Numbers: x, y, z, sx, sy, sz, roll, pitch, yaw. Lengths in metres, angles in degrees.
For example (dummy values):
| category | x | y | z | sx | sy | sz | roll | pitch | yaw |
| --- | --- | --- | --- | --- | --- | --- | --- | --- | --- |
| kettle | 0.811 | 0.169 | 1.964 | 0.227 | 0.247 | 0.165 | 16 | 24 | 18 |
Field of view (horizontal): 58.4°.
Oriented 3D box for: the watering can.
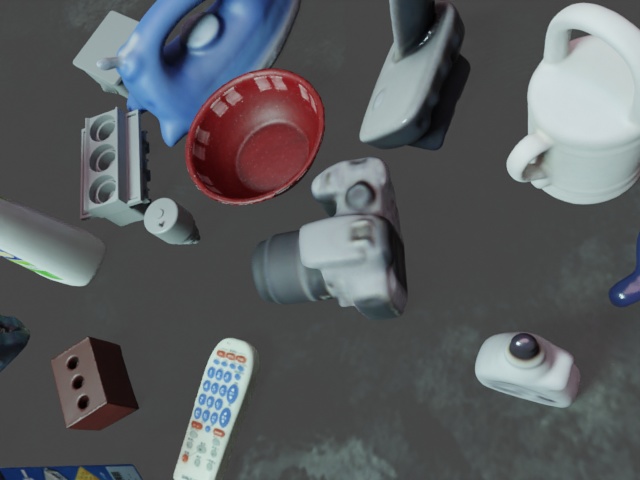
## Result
| category | x | y | z | sx | sy | sz | roll | pitch | yaw |
| --- | --- | --- | --- | --- | --- | --- | --- | --- | --- |
| watering can | 0.220 | -0.117 | 0.450 | 0.100 | 0.194 | 0.173 | 27 | 81 | 26 |

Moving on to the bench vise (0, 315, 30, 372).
| category | x | y | z | sx | sy | sz | roll | pitch | yaw |
| --- | --- | --- | --- | --- | --- | --- | --- | --- | --- |
| bench vise | -0.422 | 0.055 | 0.597 | 0.206 | 0.220 | 0.121 | 24 | 80 | 25 |

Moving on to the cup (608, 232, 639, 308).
| category | x | y | z | sx | sy | sz | roll | pitch | yaw |
| --- | --- | --- | --- | --- | --- | --- | --- | --- | --- |
| cup | 0.272 | 0.028 | 0.434 | 0.117 | 0.095 | 0.091 | -29 | 64 | 7 |

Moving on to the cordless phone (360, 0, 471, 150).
| category | x | y | z | sx | sy | sz | roll | pitch | yaw |
| --- | --- | --- | --- | --- | --- | --- | --- | --- | --- |
| cordless phone | 0.075 | -0.178 | 0.529 | 0.094 | 0.185 | 0.148 | 12 | 75 | 23 |

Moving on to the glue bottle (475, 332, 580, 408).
| category | x | y | z | sx | sy | sz | roll | pitch | yaw |
| --- | --- | --- | --- | --- | --- | --- | --- | --- | --- |
| glue bottle | 0.148 | 0.089 | 0.411 | 0.078 | 0.173 | 0.037 | 14 | 76 | 23 |

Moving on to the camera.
| category | x | y | z | sx | sy | sz | roll | pitch | yaw |
| --- | --- | --- | --- | --- | --- | --- | --- | --- | --- |
| camera | 0.005 | 0.002 | 0.534 | 0.136 | 0.101 | 0.143 | -9 | 68 | 16 |

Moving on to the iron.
| category | x | y | z | sx | sy | sz | roll | pitch | yaw |
| --- | --- | --- | --- | --- | --- | --- | --- | --- | --- |
| iron | -0.131 | -0.241 | 0.649 | 0.118 | 0.142 | 0.258 | 38 | 86 | 27 |
